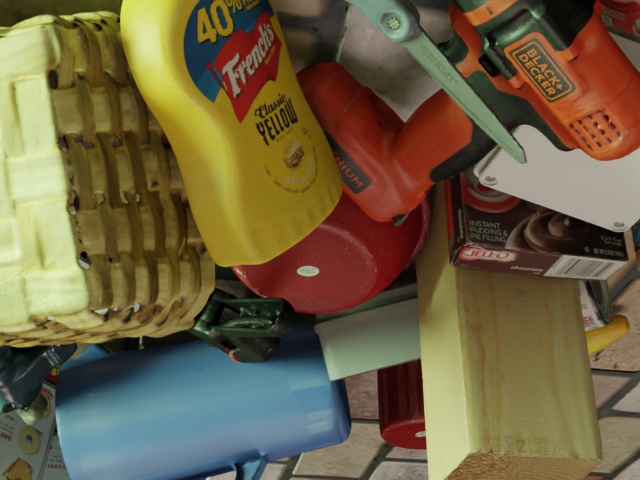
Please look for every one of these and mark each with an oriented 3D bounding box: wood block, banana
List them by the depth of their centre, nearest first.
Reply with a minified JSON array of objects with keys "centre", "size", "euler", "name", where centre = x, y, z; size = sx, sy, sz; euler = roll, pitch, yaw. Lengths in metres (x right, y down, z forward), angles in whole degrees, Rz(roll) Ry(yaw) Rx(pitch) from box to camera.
[{"centre":[0.123,0.063,0.730],"size":[0.090,0.206,0.091],"euler":[5,149,-9],"name":"wood block"},{"centre":[0.206,0.113,0.988],"size":[0.069,0.037,0.198],"euler":[-5,154,-23],"name":"banana"}]

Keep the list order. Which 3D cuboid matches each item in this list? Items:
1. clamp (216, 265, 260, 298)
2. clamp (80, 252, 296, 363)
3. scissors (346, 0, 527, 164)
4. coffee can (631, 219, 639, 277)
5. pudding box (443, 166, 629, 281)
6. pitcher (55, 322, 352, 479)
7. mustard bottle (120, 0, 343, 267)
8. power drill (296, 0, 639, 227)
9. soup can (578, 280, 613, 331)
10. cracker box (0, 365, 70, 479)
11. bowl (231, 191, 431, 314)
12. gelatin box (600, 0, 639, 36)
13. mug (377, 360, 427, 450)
[{"centre":[-0.024,0.022,0.827],"size":[0.172,0.039,0.120],"euler":[-21,149,29],"name":"clamp"},{"centre":[-0.089,0.050,0.789],"size":[0.164,0.036,0.210],"euler":[23,166,9],"name":"clamp"},{"centre":[0.040,-0.123,0.506],"size":[0.202,0.016,0.096],"euler":[35,136,1],"name":"scissors"},{"centre":[0.255,0.001,0.690],"size":[0.103,0.140,0.103],"euler":[0,150,0],"name":"coffee can"},{"centre":[0.138,-0.023,0.699],"size":[0.113,0.090,0.039],"euler":[7,150,-14],"name":"pudding box"},{"centre":[-0.098,0.157,0.934],"size":[0.243,0.149,0.145],"euler":[-12,-168,4],"name":"pitcher"},{"centre":[-0.053,-0.089,0.552],"size":[0.058,0.096,0.191],"euler":[-5,116,39],"name":"mustard bottle"},{"centre":[0.060,-0.094,0.572],"size":[0.184,0.057,0.188],"euler":[48,141,-13],"name":"power drill"},{"centre":[0.170,0.046,0.837],"size":[0.102,0.068,0.068],"euler":[-17,146,25],"name":"soup can"},{"centre":[-0.278,0.208,0.967],"size":[0.072,0.213,0.164],"euler":[-22,143,33],"name":"cracker box"},{"centre":[-0.005,0.001,0.734],"size":[0.162,0.055,0.162],"euler":[4,136,4],"name":"bowl"},{"centre":[0.176,-0.128,0.534],"size":[0.089,0.030,0.073],"euler":[29,169,35],"name":"gelatin box"},{"centre":[0.107,0.144,0.991],"size":[0.117,0.081,0.093],"euler":[-2,150,3],"name":"mug"}]
